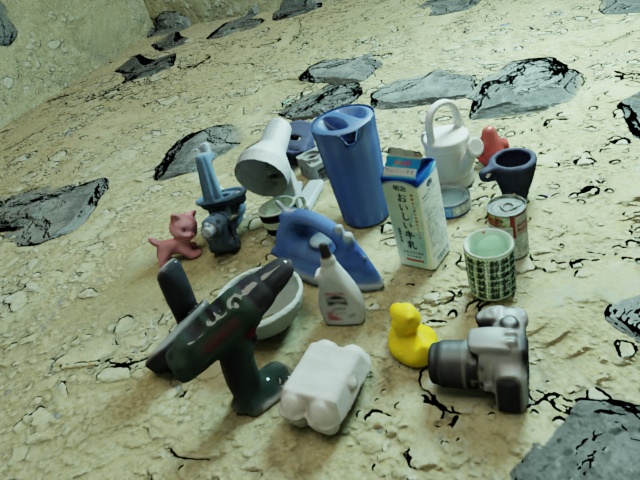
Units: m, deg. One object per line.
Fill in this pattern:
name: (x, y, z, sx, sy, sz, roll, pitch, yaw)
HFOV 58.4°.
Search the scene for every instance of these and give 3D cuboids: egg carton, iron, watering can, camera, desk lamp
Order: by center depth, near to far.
camera: (0.227, 0.159, 0.818, 0.136, 0.101, 0.143, -3, 37, 21)
egg carton: (0.010, 0.218, 0.861, 0.107, 0.069, 0.150, 5, 40, 30)
iron: (0.010, 0.004, 1.098, 0.257, 0.142, 0.119, 18, 48, 41)
watering can: (0.278, -0.208, 1.229, 0.172, 0.194, 0.101, 12, 44, 37)
desk lamp: (-0.092, -0.154, 1.303, 0.117, 0.214, 0.203, -1, 37, 23)

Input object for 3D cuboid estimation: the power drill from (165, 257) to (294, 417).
power drill: (-0.111, 0.159, 0.874, 0.230, 0.209, 0.075, -34, 37, -22)

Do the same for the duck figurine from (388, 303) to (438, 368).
duck figurine: (0.140, 0.141, 0.896, 0.077, 0.086, 0.104, -24, 35, -9)

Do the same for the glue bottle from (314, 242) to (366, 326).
glue bottle: (0.025, 0.073, 0.966, 0.078, 0.173, 0.037, -7, 36, 15)

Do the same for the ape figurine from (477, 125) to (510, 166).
ape figurine: (0.384, -0.215, 1.282, 0.077, 0.092, 0.076, -8, 35, 14)

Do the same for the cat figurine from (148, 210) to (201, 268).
cat figurine: (-0.324, -0.011, 1.292, 0.128, 0.118, 0.067, -26, 35, -12)

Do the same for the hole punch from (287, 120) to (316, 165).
hole punch: (-0.058, -0.264, 1.552, 0.108, 0.091, 0.101, 12, 44, 36)

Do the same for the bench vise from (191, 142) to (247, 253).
bench vise: (-0.223, -0.095, 1.273, 0.121, 0.220, 0.207, -19, 34, -2)

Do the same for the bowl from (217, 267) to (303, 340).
bowl: (-0.103, 0.125, 1.038, 0.167, 0.075, 0.167, -12, 34, 9)

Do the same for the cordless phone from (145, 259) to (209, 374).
cordless phone: (-0.262, 0.135, 0.998, 0.093, 0.185, 0.148, 6, 41, 31)

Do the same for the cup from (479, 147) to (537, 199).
cup: (0.377, -0.121, 1.149, 0.118, 0.095, 0.091, -20, 34, -4)
